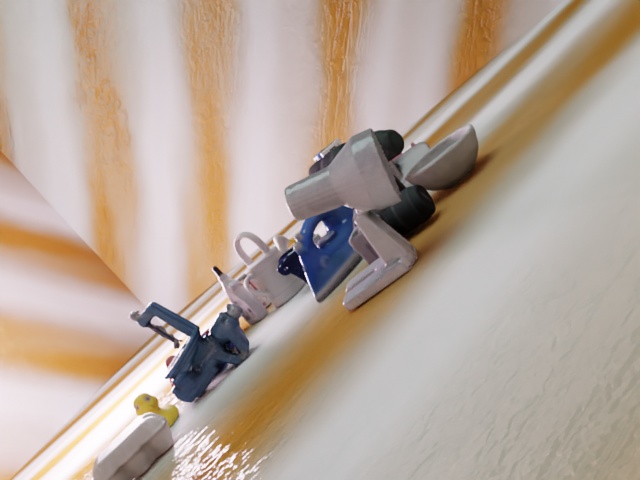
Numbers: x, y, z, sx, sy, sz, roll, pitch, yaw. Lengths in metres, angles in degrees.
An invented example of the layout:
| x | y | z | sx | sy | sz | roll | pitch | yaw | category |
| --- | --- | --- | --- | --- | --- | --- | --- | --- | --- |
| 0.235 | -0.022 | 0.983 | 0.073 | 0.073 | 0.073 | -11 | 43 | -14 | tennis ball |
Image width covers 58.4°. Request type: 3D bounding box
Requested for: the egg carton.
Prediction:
| x | y | z | sx | sy | sz | roll | pitch | yaw | category |
| --- | --- | --- | --- | --- | --- | --- | --- | --- | --- |
| -0.326 | 0.371 | 1.001 | 0.150 | 0.069 | 0.107 | -43 | 8 | -21 | egg carton |

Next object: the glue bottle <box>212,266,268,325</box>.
| x | y | z | sx | sy | sz | roll | pitch | yaw | category |
| --- | --- | --- | --- | --- | --- | --- | --- | --- | --- |
| -0.204 | 0.130 | 1.405 | 0.037 | 0.173 | 0.078 | -46 | 9 | -36 | glue bottle |

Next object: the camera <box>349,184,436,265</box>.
| x | y | z | sx | sy | sz | roll | pitch | yaw | category |
| --- | --- | --- | --- | --- | --- | --- | --- | --- | --- |
| 0.127 | -0.040 | 1.019 | 0.136 | 0.101 | 0.143 | -36 | 8 | 29 | camera |

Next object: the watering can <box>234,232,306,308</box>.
| x | y | z | sx | sy | sz | roll | pitch | yaw | category |
| --- | --- | --- | --- | --- | --- | --- | --- | --- | --- |
| -0.129 | 0.056 | 1.384 | 0.100 | 0.194 | 0.173 | -37 | 8 | 26 | watering can |

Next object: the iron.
| x | y | z | sx | sy | sz | roll | pitch | yaw | category |
| --- | --- | --- | --- | --- | --- | --- | --- | --- | --- |
| 0.011 | 0.004 | 1.185 | 0.118 | 0.141 | 0.259 | -34 | 9 | 39 | iron |

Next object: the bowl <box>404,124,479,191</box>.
| x | y | z | sx | sy | sz | roll | pitch | yaw | category |
| --- | --- | --- | --- | --- | --- | --- | --- | --- | --- |
| 0.252 | -0.149 | 1.130 | 0.167 | 0.075 | 0.167 | -40 | 7 | 7 | bowl |

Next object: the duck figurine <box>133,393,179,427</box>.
| x | y | z | sx | sy | sz | roll | pitch | yaw | category |
| --- | --- | --- | --- | --- | --- | --- | --- | --- | --- |
| -0.339 | 0.345 | 1.157 | 0.077 | 0.086 | 0.104 | -42 | 8 | -13 | duck figurine |

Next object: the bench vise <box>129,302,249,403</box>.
| x | y | z | sx | sy | sz | roll | pitch | yaw | category |
| --- | --- | --- | --- | --- | --- | --- | --- | --- | --- |
| -0.263 | 0.190 | 1.165 | 0.208 | 0.220 | 0.121 | -44 | 8 | -22 | bench vise |

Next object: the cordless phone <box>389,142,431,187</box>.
| x | y | z | sx | sy | sz | roll | pitch | yaw | category |
| --- | --- | --- | --- | --- | --- | --- | --- | --- | --- |
| 0.180 | -0.197 | 1.351 | 0.147 | 0.185 | 0.094 | -38 | 8 | 18 | cordless phone |

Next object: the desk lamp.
| x | y | z | sx | sy | sz | roll | pitch | yaw | category |
| --- | --- | --- | --- | --- | --- | --- | --- | --- | --- |
| 0.059 | -0.036 | 0.887 | 0.203 | 0.213 | 0.118 | -38 | 8 | 16 | desk lamp |

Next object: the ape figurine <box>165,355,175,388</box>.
| x | y | z | sx | sy | sz | roll | pitch | yaw | category |
| --- | --- | --- | --- | --- | --- | --- | --- | --- | --- |
| -0.308 | 0.296 | 1.272 | 0.078 | 0.092 | 0.076 | -45 | 9 | -33 | ape figurine |

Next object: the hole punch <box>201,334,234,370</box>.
| x | y | z | sx | sy | sz | roll | pitch | yaw | category |
| --- | --- | --- | --- | --- | --- | --- | --- | --- | --- |
| -0.236 | 0.236 | 1.262 | 0.101 | 0.091 | 0.108 | -40 | 7 | 7 | hole punch |

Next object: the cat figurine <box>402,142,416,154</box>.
| x | y | z | sx | sy | sz | roll | pitch | yaw | category |
| --- | --- | --- | --- | --- | --- | --- | --- | --- | --- |
| 0.215 | -0.207 | 1.498 | 0.127 | 0.118 | 0.067 | -33 | 10 | 44 | cat figurine |

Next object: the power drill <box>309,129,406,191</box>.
| x | y | z | sx | sy | sz | roll | pitch | yaw | category |
| --- | --- | --- | --- | --- | --- | --- | --- | --- | --- |
| 0.103 | -0.115 | 1.157 | 0.229 | 0.208 | 0.076 | -33 | 11 | 45 | power drill |

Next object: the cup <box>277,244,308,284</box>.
| x | y | z | sx | sy | sz | roll | pitch | yaw | category |
| --- | --- | --- | --- | --- | --- | --- | --- | --- | --- |
| -0.039 | 0.061 | 1.286 | 0.091 | 0.095 | 0.118 | -33 | 10 | 44 | cup |
